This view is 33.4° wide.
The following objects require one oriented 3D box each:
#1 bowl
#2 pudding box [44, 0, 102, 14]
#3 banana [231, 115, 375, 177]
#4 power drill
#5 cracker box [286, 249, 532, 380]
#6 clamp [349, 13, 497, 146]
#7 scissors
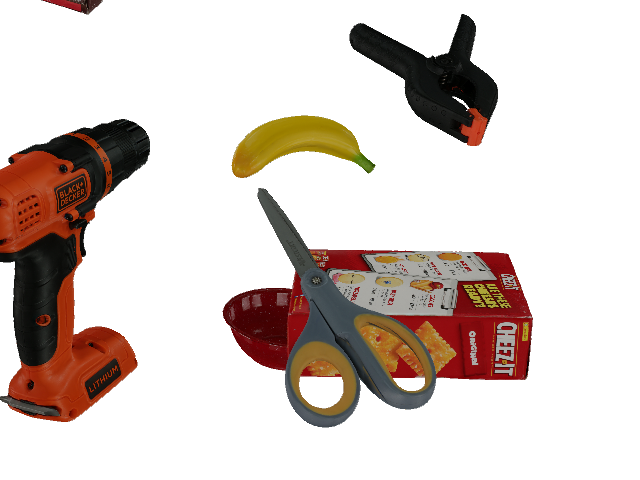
[{"bbox_3d":[-0.044,0.118,1.346,0.162,0.055,0.162,5,23,-2],"label":"bowl"},{"bbox_3d":[-0.193,-0.220,0.807,0.090,0.039,0.113,18,38,5],"label":"pudding box"},{"bbox_3d":[-0.024,-0.099,1.104,0.197,0.037,0.070,-7,49,-43],"label":"banana"},{"bbox_3d":[-0.174,0.018,0.757,0.057,0.188,0.184,8,24,24],"label":"power drill"},{"bbox_3d":[0.079,0.068,1.007,0.213,0.072,0.164,1,20,2],"label":"cracker box"},{"bbox_3d":[0.094,-0.145,0.927,0.120,0.039,0.171,-7,42,-5],"label":"clamp"},{"bbox_3d":[-0.013,0.042,0.663,0.096,0.016,0.202,-31,53,-25],"label":"scissors"}]
